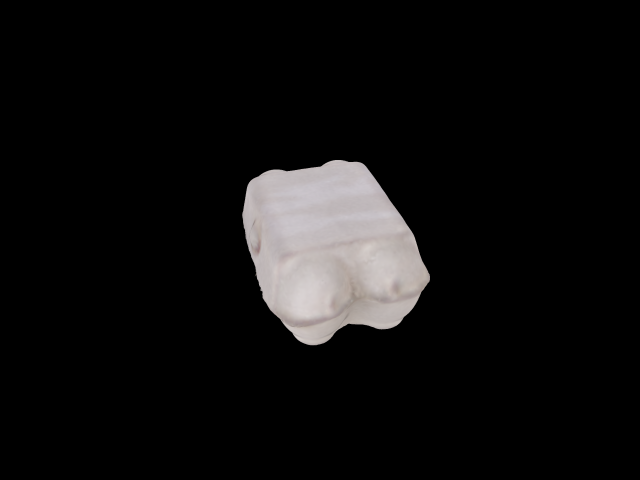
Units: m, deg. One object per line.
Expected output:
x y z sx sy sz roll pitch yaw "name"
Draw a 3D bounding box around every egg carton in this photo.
0.004 0.001 0.400 0.107 0.069 0.150 -11 39 -14 "egg carton"
